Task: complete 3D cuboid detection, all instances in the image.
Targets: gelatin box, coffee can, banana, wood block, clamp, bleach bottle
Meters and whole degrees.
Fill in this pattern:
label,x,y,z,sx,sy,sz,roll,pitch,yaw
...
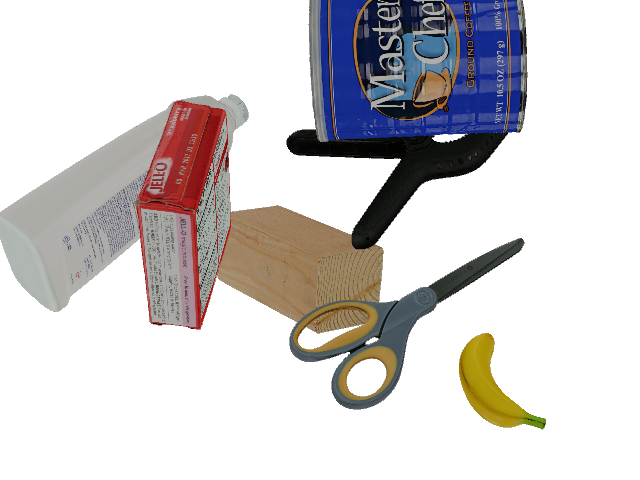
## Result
label,x,y,z,sx,sy,sz,roll,pitch,yaw
gelatin box,-0.066,-0.012,0.528,0.030,0.073,0.089,7,-43,4
coffee can,0.066,-0.122,0.738,0.140,0.103,0.103,-2,0,4
banana,0.196,0.165,1.247,0.069,0.037,0.198,10,24,-15
wood block,-0.028,0.029,1.249,0.090,0.090,0.206,-8,20,-36
clamp,0.088,-0.075,0.977,0.210,0.164,0.036,-19,-43,-4
bleach bottle,-0.162,-0.049,0.947,0.068,0.102,0.250,35,58,26

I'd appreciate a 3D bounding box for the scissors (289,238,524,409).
label,x,y,z,sx,sy,sz,roll,pitch,yaw
scissors,0.077,0.064,0.805,0.201,0.096,0.016,-16,-29,-7
